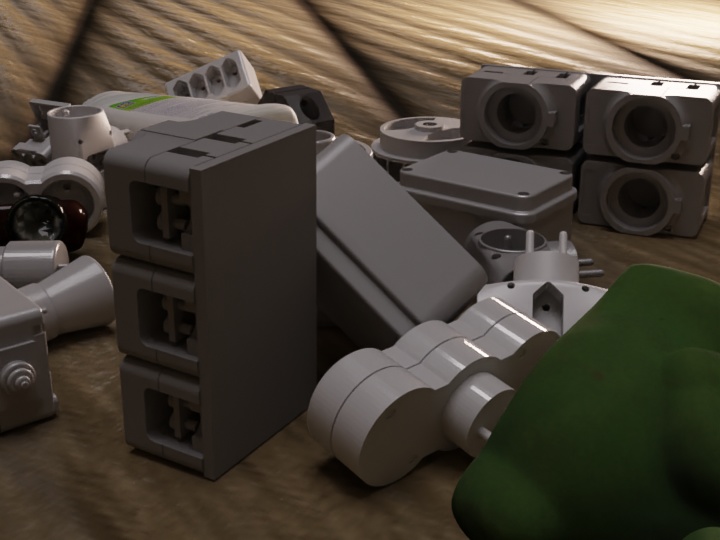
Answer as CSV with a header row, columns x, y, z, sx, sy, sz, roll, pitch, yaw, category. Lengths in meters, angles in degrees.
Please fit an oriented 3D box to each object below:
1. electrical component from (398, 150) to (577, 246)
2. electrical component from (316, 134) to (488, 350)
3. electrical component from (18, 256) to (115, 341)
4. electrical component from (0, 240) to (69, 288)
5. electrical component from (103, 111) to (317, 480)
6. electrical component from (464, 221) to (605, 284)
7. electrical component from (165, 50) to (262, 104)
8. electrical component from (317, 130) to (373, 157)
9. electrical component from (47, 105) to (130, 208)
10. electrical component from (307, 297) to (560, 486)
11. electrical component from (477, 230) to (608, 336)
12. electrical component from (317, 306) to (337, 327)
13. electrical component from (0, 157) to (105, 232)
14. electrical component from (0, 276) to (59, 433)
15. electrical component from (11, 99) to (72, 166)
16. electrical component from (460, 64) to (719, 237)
x,y,z,sx,sy,sz,roll,pitch,yaw,category
0.088,-0.043,0.764,0.113,0.057,0.078,16,27,34,electrical component
0.004,-0.006,0.577,0.057,0.078,0.113,-42,82,-18,electrical component
-0.182,0.023,0.629,0.065,0.044,0.044,-25,32,-37,electrical component
-0.220,0.002,0.680,0.078,0.040,0.040,-1,22,-1,electrical component
-0.070,0.008,0.515,0.062,0.150,0.089,13,26,28,electrical component
0.112,0.000,0.673,0.079,0.044,0.077,-4,22,-8,electrical component
-0.137,-0.166,1.070,0.083,0.075,0.047,-23,64,9,electrical component
-0.039,-0.076,0.844,0.108,0.060,0.108,0,22,0,electrical component
-0.213,-0.094,0.870,0.043,0.077,0.079,13,25,29,electrical component
0.050,0.063,0.508,0.138,0.052,0.074,-19,39,-38,electrical component
0.104,0.015,0.604,0.077,0.079,0.043,2,-20,6,electrical component
0.000,0.000,0.662,0.096,0.061,0.061,4,23,-7,electrical component
-0.263,-0.058,0.812,0.138,0.052,0.073,-4,22,-9,electrical component
-0.198,0.044,0.546,0.061,0.061,0.096,-17,27,-35,electrical component
-0.251,-0.098,0.894,0.042,0.081,0.063,11,47,27,electrical component
0.171,-0.093,0.822,0.186,0.105,0.060,9,24,23,electrical component
